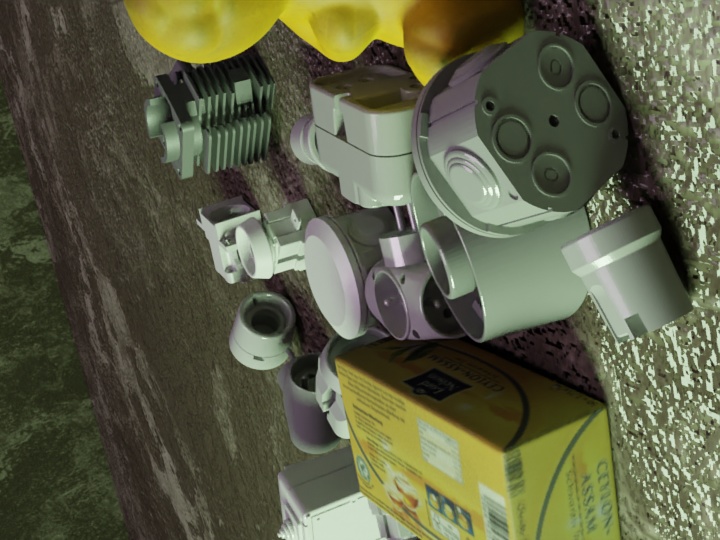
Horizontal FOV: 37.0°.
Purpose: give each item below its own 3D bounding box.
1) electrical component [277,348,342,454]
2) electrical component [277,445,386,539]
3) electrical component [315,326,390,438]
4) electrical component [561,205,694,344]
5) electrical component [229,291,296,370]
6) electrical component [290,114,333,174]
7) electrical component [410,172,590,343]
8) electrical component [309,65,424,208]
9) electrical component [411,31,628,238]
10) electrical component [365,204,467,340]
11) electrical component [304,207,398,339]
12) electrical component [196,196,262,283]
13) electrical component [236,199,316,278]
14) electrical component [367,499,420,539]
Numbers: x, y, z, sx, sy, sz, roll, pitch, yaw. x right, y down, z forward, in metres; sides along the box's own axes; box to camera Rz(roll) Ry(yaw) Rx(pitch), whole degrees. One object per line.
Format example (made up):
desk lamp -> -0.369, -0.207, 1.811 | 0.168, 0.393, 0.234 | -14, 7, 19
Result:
electrical component -> -0.044, 0.097, 0.883 | 0.079, 0.043, 0.077 | 54, 152, 40
electrical component -> -0.022, 0.177, 0.817 | 0.061, 0.096, 0.061 | 46, 147, 49
electrical component -> 0.001, 0.075, 0.738 | 0.078, 0.058, 0.057 | 58, 157, 35
electrical component -> 0.110, 0.002, 0.438 | 0.046, 0.040, 0.040 | 64, 158, 5
electrical component -> -0.083, 0.051, 0.933 | 0.055, 0.055, 0.047 | 61, 152, 28
electrical component -> -0.021, -0.084, 0.693 | 0.065, 0.044, 0.044 | -162, 57, -70
electrical component -> 0.066, -0.015, 0.530 | 0.099, 0.064, 0.099 | 159, 90, -82
electrical component -> 0.014, -0.073, 0.594 | 0.095, 0.054, 0.059 | 37, 139, 57
electrical component -> 0.066, -0.056, 0.446 | 0.051, 0.080, 0.080 | -15, 92, 64
electrical component -> 0.033, -0.003, 0.616 | 0.077, 0.044, 0.079 | 7, 113, 67
electrical component -> 0.000, 0.000, 0.689 | 0.080, 0.051, 0.080 | 50, 150, 45
electrical component -> -0.111, -0.026, 0.958 | 0.081, 0.042, 0.063 | 39, 142, 56
electrical component -> -0.061, -0.021, 0.818 | 0.048, 0.055, 0.066 | 63, 157, 23
electrical component -> 0.033, 0.175, 0.752 | 0.066, 0.048, 0.055 | 144, 115, -67
